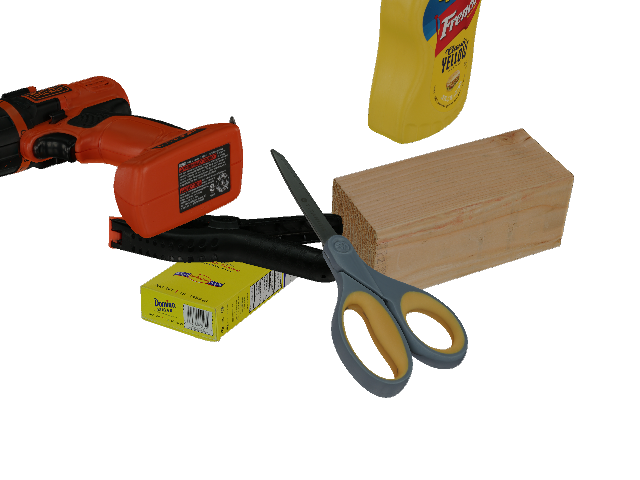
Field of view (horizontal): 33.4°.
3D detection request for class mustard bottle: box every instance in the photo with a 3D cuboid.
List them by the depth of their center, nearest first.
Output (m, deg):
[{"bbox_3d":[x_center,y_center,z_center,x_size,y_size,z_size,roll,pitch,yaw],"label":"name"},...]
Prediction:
[{"bbox_3d":[0.079,-0.168,0.751,0.058,0.192,0.096,31,48,27],"label":"mustard bottle"}]

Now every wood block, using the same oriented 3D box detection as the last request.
[{"bbox_3d":[0.122,-0.025,1.008,0.205,0.090,0.091,-16,42,-20],"label":"wood block"}]

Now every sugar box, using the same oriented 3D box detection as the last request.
[{"bbox_3d":[-0.099,0.040,1.118,0.093,0.048,0.176,15,31,24],"label":"sugar box"}]

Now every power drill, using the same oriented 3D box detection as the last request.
[{"bbox_3d":[-0.161,-0.059,0.722,0.188,0.057,0.184,21,34,33],"label":"power drill"}]

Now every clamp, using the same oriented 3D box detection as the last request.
[{"bbox_3d":[-0.077,0.001,0.908,0.210,0.036,0.164,2,13,-5],"label":"clamp"}]

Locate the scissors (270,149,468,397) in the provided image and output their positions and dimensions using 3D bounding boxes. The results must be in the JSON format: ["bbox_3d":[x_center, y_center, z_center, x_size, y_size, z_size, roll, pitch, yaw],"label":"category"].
[{"bbox_3d":[0.031,0.014,0.685,0.096,0.202,0.016,4,-44,-22],"label":"scissors"}]
